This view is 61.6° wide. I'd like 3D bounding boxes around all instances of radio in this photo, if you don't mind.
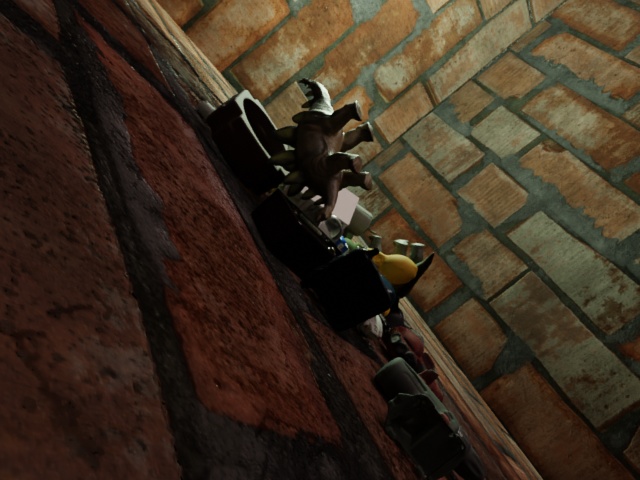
[{"bbox_3d":[-0.021,0.015,0.981,0.229,0.073,0.131,46,8,-42],"label":"radio"}]

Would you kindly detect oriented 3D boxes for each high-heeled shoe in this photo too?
[{"bbox_3d":[0.190,0.251,1.308,0.145,0.086,0.249,97,-6,-45],"label":"high-heeled shoe"}]

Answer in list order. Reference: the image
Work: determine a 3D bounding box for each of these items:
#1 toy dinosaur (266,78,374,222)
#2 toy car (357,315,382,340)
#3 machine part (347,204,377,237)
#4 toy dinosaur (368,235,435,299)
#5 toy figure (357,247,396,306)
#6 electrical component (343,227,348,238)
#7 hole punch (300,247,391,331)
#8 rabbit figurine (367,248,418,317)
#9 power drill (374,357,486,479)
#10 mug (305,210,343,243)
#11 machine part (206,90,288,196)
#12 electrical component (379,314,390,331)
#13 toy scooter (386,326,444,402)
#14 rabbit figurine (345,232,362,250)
[{"bbox_3d":[0.000,-0.199,1.062,0.471,0.199,0.104,-85,155,-43],"label":"toy dinosaur"},{"bbox_3d":[0.066,0.120,1.079,0.073,0.056,0.202,45,8,-42],"label":"toy car"},{"bbox_3d":[0.055,-0.084,1.444,0.243,0.079,0.079,34,12,-18],"label":"machine part"},{"bbox_3d":[0.194,0.092,1.409,0.131,0.192,0.405,6,4,-7],"label":"toy dinosaur"},{"bbox_3d":[0.093,0.072,1.057,0.058,0.064,0.155,-6,35,-27],"label":"toy figure"},{"bbox_3d":[0.012,-0.052,1.354,0.115,0.134,0.058,24,33,35],"label":"electrical component"},{"bbox_3d":[0.054,0.080,0.913,0.115,0.142,0.092,65,9,4],"label":"hole punch"},{"bbox_3d":[0.143,0.093,1.262,0.162,0.173,0.121,59,13,25],"label":"rabbit figurine"},{"bbox_3d":[0.167,0.278,0.784,0.232,0.086,0.207,51,10,15],"label":"power drill"},{"bbox_3d":[-0.002,-0.003,1.119,0.107,0.109,0.081,61,0,-39],"label":"mug"},{"bbox_3d":[-0.148,-0.209,1.158,0.201,0.087,0.201,57,16,-20],"label":"machine part"},{"bbox_3d":[0.095,0.151,1.156,0.119,0.048,0.074,54,6,18],"label":"electrical component"},{"bbox_3d":[0.195,0.260,1.119,0.184,0.075,0.135,58,10,20],"label":"toy scooter"},{"bbox_3d":[0.053,0.004,1.542,0.170,0.121,0.158,-103,166,-44],"label":"rabbit figurine"}]
